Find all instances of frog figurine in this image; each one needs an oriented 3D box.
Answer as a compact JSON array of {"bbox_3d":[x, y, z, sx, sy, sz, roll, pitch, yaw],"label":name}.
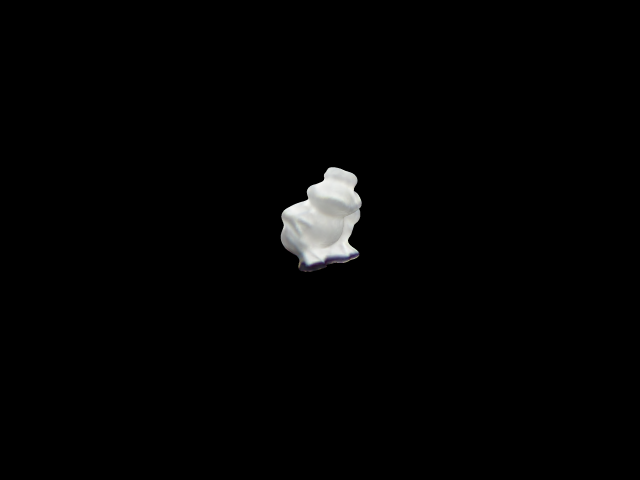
[{"bbox_3d":[0.003,-0.043,0.850,0.137,0.157,0.124,-4,16,-15],"label":"frog figurine"}]
